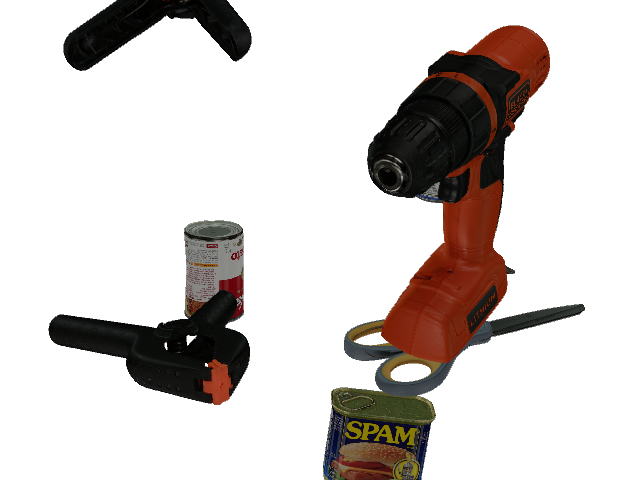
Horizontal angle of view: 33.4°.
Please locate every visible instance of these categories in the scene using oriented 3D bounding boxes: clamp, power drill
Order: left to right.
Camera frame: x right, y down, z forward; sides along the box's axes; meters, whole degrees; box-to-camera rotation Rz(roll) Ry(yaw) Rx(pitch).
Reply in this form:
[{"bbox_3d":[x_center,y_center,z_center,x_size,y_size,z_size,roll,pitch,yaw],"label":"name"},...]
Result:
[{"bbox_3d":[-0.106,0.080,0.849,0.164,0.036,0.210,-11,16,-30],"label":"clamp"},{"bbox_3d":[-0.086,-0.165,0.714,0.120,0.039,0.171,9,46,12],"label":"clamp"},{"bbox_3d":[0.079,-0.020,0.646,0.057,0.188,0.184,23,40,24],"label":"power drill"}]

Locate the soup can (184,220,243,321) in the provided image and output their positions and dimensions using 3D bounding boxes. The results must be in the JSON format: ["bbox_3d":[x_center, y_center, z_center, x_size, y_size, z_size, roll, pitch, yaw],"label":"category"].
[{"bbox_3d":[-0.120,0.035,1.204,0.068,0.102,0.068,1,18,-1],"label":"soup can"}]

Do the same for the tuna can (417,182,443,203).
[{"bbox_3d":[0.118,-0.074,0.986,0.086,0.034,0.086,-10,38,8],"label":"tuna can"}]

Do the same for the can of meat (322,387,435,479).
[{"bbox_3d":[0.055,0.198,1.047,0.102,0.084,0.057,7,16,-4],"label":"can of meat"}]

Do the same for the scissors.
[{"bbox_3d":[0.120,0.083,0.831,0.201,0.016,0.096,-3,31,-3],"label":"scissors"}]
